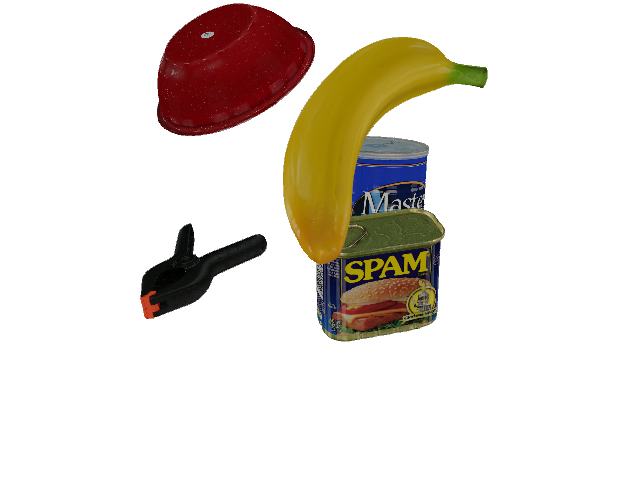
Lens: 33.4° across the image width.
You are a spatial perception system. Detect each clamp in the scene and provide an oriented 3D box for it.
[{"bbox_3d":[-0.140,0.033,1.220,0.120,0.039,0.171,-2,33,25],"label":"clamp"}]

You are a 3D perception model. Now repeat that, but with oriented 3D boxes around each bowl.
[{"bbox_3d":[-0.089,-0.167,0.972,0.162,0.055,0.162,-18,38,15],"label":"bowl"}]

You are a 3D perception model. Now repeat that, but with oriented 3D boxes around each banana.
[{"bbox_3d":[0.024,-0.063,0.571,0.070,0.037,0.197,23,47,20],"label":"banana"}]

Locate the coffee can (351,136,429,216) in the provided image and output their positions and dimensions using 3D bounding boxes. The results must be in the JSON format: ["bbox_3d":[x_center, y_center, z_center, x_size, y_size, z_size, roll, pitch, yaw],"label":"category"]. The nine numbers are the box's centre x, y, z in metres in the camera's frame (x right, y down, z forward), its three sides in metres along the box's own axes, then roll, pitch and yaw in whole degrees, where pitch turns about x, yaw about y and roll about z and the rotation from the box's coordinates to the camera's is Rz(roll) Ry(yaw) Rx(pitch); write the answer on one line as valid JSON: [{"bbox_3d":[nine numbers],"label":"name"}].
[{"bbox_3d":[0.051,-0.027,1.054,0.103,0.140,0.103,2,14,-1],"label":"coffee can"}]

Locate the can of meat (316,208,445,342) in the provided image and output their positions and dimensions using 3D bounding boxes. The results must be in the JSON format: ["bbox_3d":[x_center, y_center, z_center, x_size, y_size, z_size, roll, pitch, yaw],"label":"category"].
[{"bbox_3d":[0.046,0.028,0.854,0.102,0.084,0.057,-8,30,-13],"label":"can of meat"}]
